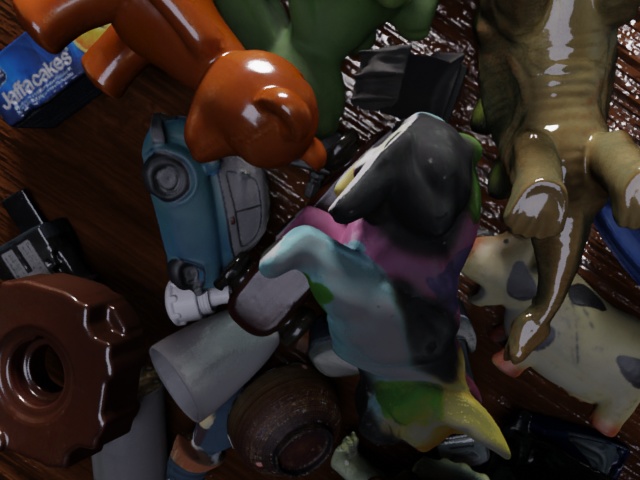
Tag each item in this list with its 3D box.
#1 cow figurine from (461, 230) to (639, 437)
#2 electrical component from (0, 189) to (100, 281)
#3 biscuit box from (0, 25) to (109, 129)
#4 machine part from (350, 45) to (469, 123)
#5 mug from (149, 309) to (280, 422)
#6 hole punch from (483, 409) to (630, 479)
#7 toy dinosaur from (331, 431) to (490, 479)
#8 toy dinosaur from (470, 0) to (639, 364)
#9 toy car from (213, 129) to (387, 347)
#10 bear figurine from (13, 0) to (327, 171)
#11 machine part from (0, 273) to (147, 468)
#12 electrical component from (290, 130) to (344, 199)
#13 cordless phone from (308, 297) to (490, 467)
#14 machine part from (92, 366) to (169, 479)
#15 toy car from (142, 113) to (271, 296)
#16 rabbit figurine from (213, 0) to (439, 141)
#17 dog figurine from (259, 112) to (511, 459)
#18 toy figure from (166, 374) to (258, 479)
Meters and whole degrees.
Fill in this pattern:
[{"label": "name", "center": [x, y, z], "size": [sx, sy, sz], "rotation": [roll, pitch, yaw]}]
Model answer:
[{"label": "cow figurine", "center": [0.205, 0.062, 0.462], "size": [0.195, 0.085, 0.127], "rotation": [34, 111, 2]}, {"label": "electrical component", "center": [-0.288, 0.008, 0.543], "size": [0.075, 0.048, 0.119], "rotation": [-23, 100, 12]}, {"label": "biscuit box", "center": [-0.205, -0.175, 0.481], "size": [0.203, 0.063, 0.059], "rotation": [-30, 96, 13]}, {"label": "machine part", "center": [0.075, -0.115, 0.419], "size": [0.039, 0.139, 0.084], "rotation": [35, 111, 28]}, {"label": "mug", "center": [-0.097, 0.110, 0.515], "size": [0.107, 0.109, 0.081], "rotation": [-31, 88, -29]}, {"label": "hole punch", "center": [0.220, 0.229, 0.506], "size": [0.116, 0.092, 0.142], "rotation": [23, 110, 32]}, {"label": "toy dinosaur", "center": [0.052, 0.334, 0.500], "size": [0.192, 0.131, 0.404], "rotation": [26, 119, 31]}, {"label": "toy dinosaur", "center": [0.152, -0.152, 0.359], "size": [0.105, 0.198, 0.470], "rotation": [6, 95, 3]}, {"label": "toy car", "center": [-0.001, -0.001, 0.448], "size": [0.089, 0.053, 0.202], "rotation": [40, 100, -3]}, {"label": "bear figurine", "center": [-0.091, -0.110, 0.379], "size": [0.132, 0.120, 0.196], "rotation": [-36, 82, 3]}, {"label": "machine part", "center": [-0.245, 0.116, 0.490], "size": [0.180, 0.056, 0.179], "rotation": [1, 92, 16]}, {"label": "electrical component", "center": [-0.012, -0.086, 0.492], "size": [0.063, 0.021, 0.094], "rotation": [14, 105, 5]}, {"label": "cordless phone", "center": [0.078, 0.135, 0.501], "size": [0.147, 0.089, 0.184], "rotation": [-14, 105, 11]}, {"label": "machine part", "center": [-0.199, 0.224, 0.563], "size": [0.079, 0.079, 0.243], "rotation": [3, 104, 8]}, {"label": "toy car", "center": [-0.095, -0.036, 0.478], "size": [0.103, 0.109, 0.161], "rotation": [-11, 110, -7]}, {"label": "rabbit figurine", "center": [-0.005, -0.167, 0.422], "size": [0.159, 0.121, 0.170], "rotation": [27, 104, 9]}, {"label": "dog figurine", "center": [0.074, 0.046, 0.378], "size": [0.191, 0.108, 0.219], "rotation": [-41, 101, 7]}, {"label": "toy figure", "center": [-0.111, 0.203, 0.554], "size": [0.064, 0.058, 0.154], "rotation": [35, 103, -22]}]
